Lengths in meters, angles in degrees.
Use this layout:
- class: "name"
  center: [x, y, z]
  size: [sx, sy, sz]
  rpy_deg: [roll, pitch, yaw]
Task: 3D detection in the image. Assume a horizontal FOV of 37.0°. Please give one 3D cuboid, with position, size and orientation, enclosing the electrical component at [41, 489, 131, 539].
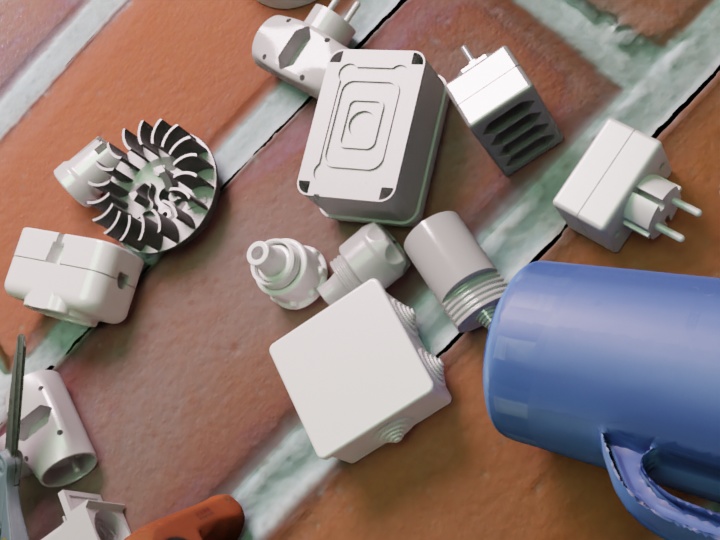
- class: "electrical component"
  center: [-0.194, 0.199, 0.758]
  size: [0.064, 0.042, 0.081]
  rpy_deg: [-36, 61, 12]

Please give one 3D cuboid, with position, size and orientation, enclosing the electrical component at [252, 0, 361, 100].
- class: "electrical component"
  center: [-0.029, -0.171, 0.806]
  size: [0.077, 0.043, 0.079]
  rpy_deg: [33, 89, 30]

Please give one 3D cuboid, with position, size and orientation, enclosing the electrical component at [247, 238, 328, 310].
- class: "electrical component"
  center: [-0.055, -0.002, 0.749]
  size: [0.048, 0.062, 0.048]
  rpy_deg: [-10, 68, 25]

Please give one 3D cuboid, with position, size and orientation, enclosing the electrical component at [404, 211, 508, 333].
- class: "electrical component"
  center: [0.067, 0.006, 0.702]
  size: [0.043, 0.043, 0.081]
  rpy_deg: [-37, 62, 9]

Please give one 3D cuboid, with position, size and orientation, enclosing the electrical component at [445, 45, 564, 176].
- class: "electrical component"
  center: [0.088, -0.117, 0.711]
  size: [0.047, 0.083, 0.075]
  rpy_deg: [-33, 62, 11]

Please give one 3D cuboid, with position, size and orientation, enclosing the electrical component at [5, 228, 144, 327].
- class: "electrical component"
  center: [-0.222, 0.008, 0.828]
  size: [0.095, 0.054, 0.059]
  rpy_deg: [9, 77, 27]

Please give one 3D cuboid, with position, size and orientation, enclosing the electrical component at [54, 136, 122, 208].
- class: "electrical component"
  center: [-0.215, -0.080, 0.863]
  size: [0.046, 0.040, 0.040]
  rpy_deg: [-42, 61, 0]

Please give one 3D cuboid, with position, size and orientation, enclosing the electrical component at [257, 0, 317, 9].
- class: "electrical component"
  center: [-0.060, -0.268, 0.843]
  size: [0.108, 0.060, 0.108]
  rpy_deg: [-8, 70, 22]

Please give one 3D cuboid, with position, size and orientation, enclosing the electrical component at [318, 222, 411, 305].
- class: "electrical component"
  center: [0.000, 0.000, 0.735]
  size: [0.062, 0.043, 0.043]
  rpy_deg: [-40, 61, 9]

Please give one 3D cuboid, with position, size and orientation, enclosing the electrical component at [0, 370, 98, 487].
- class: "electrical component"
  center: [-0.244, 0.128, 0.803]
  size: [0.079, 0.043, 0.077]
  rpy_deg: [-38, 62, 9]

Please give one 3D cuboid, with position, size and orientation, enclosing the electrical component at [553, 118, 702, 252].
- class: "electrical component"
  center: [0.173, -0.044, 0.668]
  size: [0.077, 0.047, 0.065]
  rpy_deg: [33, 88, 30]

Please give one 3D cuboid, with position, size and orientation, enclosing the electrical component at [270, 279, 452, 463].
- class: "electrical component"
  center: [0.002, 0.069, 0.708]
  size: [0.100, 0.048, 0.099]
  rpy_deg: [-34, 62, 11]

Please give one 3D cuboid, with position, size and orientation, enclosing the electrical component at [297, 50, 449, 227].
- class: "electrical component"
  center: [0.012, -0.091, 0.752]
  size: [0.078, 0.057, 0.113]
  rpy_deg: [7, 76, 26]
